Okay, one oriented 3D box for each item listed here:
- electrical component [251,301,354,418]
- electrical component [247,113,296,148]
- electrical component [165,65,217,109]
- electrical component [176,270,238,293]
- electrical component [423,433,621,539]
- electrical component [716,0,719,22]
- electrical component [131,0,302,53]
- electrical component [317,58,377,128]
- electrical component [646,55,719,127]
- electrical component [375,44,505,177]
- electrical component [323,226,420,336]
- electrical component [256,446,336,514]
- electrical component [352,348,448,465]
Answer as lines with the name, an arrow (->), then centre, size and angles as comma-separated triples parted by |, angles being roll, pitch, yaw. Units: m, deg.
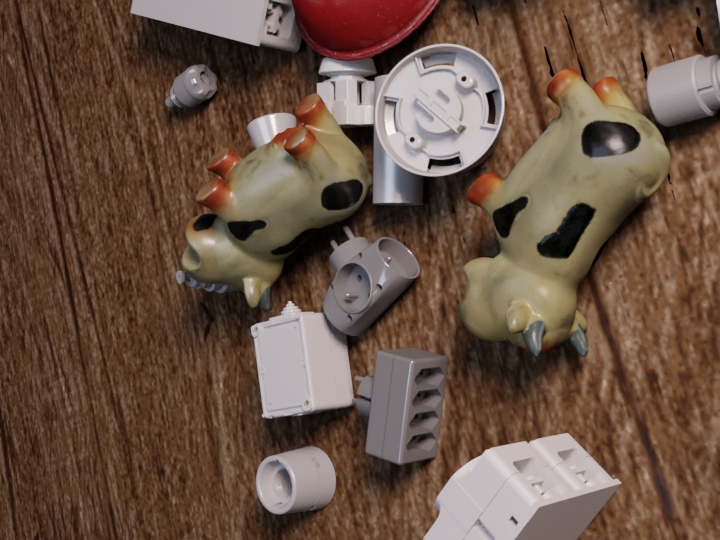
electrical component -> -0.047, 0.074, 0.913 | 0.062, 0.061, 0.096 | -15, 79, 41
electrical component -> -0.073, -0.105, 0.949 | 0.045, 0.045, 0.055 | -23, 75, 40
electrical component -> -0.167, -0.173, 1.042 | 0.061, 0.035, 0.035 | -23, 75, 42
electrical component -> -0.130, 0.001, 0.982 | 0.040, 0.078, 0.040 | 17, 111, 52
electrical component -> 0.086, 0.202, 0.763 | 0.060, 0.105, 0.186 | 47, 119, 32
electrical component -> 0.248, -0.205, 0.643 | 0.079, 0.063, 0.121 | -9, 83, 25
electrical component -> -0.123, -0.269, 0.986 | 0.186, 0.060, 0.105 | 23, 105, 40
electrical component -> -0.010, -0.147, 0.892 | 0.066, 0.048, 0.055 | 5, 96, 50
electrical component -> 0.221, -0.118, 0.688 | 0.078, 0.040, 0.040 | -12, 82, 42
electrical component -> 0.061, -0.117, 0.801 | 0.099, 0.064, 0.099 | 0, 90, 15
electrical component -> 0.000, 0.000, 0.883 | 0.077, 0.044, 0.079 | -47, 60, 31
electrical component -> -0.057, 0.183, 0.931 | 0.055, 0.047, 0.055 | 0, 89, 42
electrical component -> 0.023, 0.103, 0.860 | 0.076, 0.047, 0.083 | 11, 97, 41
